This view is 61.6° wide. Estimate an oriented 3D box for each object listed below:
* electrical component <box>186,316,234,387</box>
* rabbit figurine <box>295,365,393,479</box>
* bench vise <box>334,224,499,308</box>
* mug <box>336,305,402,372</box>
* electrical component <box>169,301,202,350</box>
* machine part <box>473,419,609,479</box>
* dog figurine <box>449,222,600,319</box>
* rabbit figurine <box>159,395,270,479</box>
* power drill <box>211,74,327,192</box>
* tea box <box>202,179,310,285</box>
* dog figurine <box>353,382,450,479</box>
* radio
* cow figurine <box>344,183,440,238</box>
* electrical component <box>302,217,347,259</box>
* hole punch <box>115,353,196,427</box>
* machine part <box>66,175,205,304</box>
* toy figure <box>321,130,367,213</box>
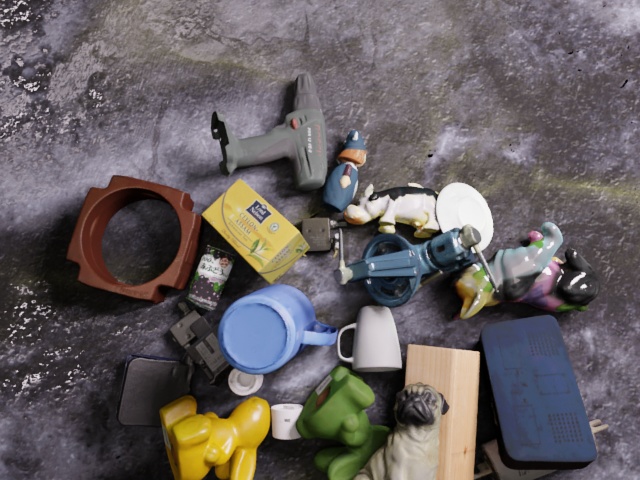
[{"bbox_3d":[-0.179,0.174,0.892,0.075,0.047,0.119,-37,69,-4],"label":"electrical component"},{"bbox_3d":[0.057,0.314,0.866,0.170,0.121,0.159,43,75,-7],"label":"rabbit figurine"},{"bbox_3d":[0.130,0.039,0.839,0.240,0.224,0.128,-3,81,-42],"label":"bench vise"},{"bbox_3d":[0.082,0.167,0.913,0.110,0.080,0.107,1,69,-1],"label":"mug"},{"bbox_3d":[-0.231,0.156,0.945,0.063,0.021,0.094,-36,82,-5],"label":"electrical component"},{"bbox_3d":[0.353,0.341,0.873,0.243,0.079,0.079,-19,80,-4],"label":"machine part"},{"bbox_3d":[0.330,0.084,0.911,0.219,0.108,0.191,-38,84,-1],"label":"dog figurine"},{"bbox_3d":[-0.152,0.320,0.861,0.173,0.122,0.162,-17,96,-32],"label":"rabbit figurine"},{"bbox_3d":[-0.087,-0.193,0.963,0.207,0.086,0.232,-7,76,-26],"label":"power drill"},{"bbox_3d":[-0.112,-0.016,0.924,0.098,0.068,0.170,-46,60,-7],"label":"tea box"},{"bbox_3d":[0.112,0.320,0.809,0.172,0.121,0.190,-17,52,34],"label":"dog figurine"},{"bbox_3d":[0.335,0.241,0.854,0.131,0.073,0.230,-7,55,6],"label":"radio"},{"bbox_3d":[0.129,-0.062,0.956,0.167,0.068,0.098,8,74,-1],"label":"cow figurine"},{"bbox_3d":[-0.003,-0.004,0.959,0.102,0.045,0.078,4,81,2],"label":"electrical component"},{"bbox_3d":[-0.281,0.252,0.906,0.116,0.092,0.142,15,76,-26],"label":"hole punch"},{"bbox_3d":[-0.317,0.000,0.943,0.202,0.087,0.201,14,81,2],"label":"machine part"},{"bbox_3d":[0.048,-0.125,0.973,0.064,0.057,0.154,9,73,48],"label":"toy figure"}]
